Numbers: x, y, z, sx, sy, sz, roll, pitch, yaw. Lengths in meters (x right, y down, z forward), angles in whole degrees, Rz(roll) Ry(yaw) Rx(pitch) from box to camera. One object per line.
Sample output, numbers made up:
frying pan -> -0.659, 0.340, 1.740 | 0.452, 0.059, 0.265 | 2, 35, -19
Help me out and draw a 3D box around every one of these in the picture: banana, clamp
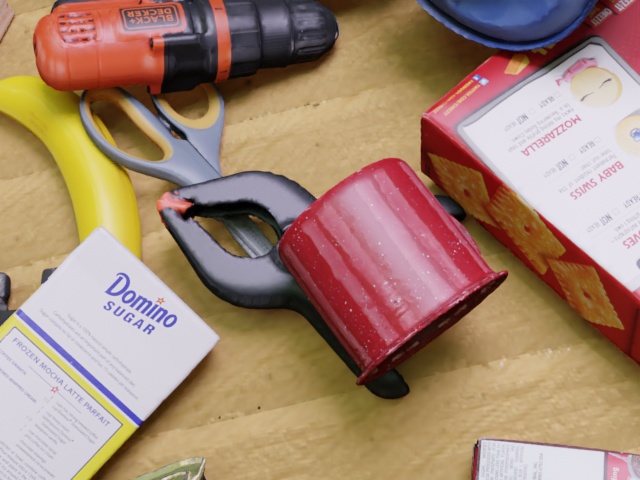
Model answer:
banana -> -0.152, -0.039, 0.655 | 0.070, 0.037, 0.198 | -43, 65, 12
clamp -> -0.004, 0.001, 0.598 | 0.171, 0.039, 0.120 | 28, 67, 3

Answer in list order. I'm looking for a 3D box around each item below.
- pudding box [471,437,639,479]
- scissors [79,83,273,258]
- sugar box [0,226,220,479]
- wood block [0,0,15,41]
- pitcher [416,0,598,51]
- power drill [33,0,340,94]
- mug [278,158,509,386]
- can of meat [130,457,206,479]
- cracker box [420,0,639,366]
pudding box -> 0.129, 0.149, 0.527 | 0.113, 0.039, 0.090 | 3, 70, 13
scissors -> -0.053, -0.039, 0.642 | 0.202, 0.016, 0.096 | 36, 57, 6
sugar box -> -0.148, 0.086, 0.581 | 0.093, 0.048, 0.176 | 45, 78, -9
wood block -> -0.291, -0.091, 0.669 | 0.091, 0.090, 0.206 | 18, 73, 15
pitcher -> 0.155, -0.219, 0.566 | 0.149, 0.145, 0.242 | 40, 63, 8
power drill -> -0.095, -0.177, 0.670 | 0.184, 0.057, 0.188 | -8, 59, -18
mug -> 0.040, 0.010, 0.543 | 0.117, 0.093, 0.081 | -24, 72, -46
can of meat -> -0.090, 0.168, 0.534 | 0.102, 0.057, 0.084 | -21, 94, 2
cracker box -> 0.184, -0.034, 0.566 | 0.164, 0.072, 0.214 | -40, 68, -13
